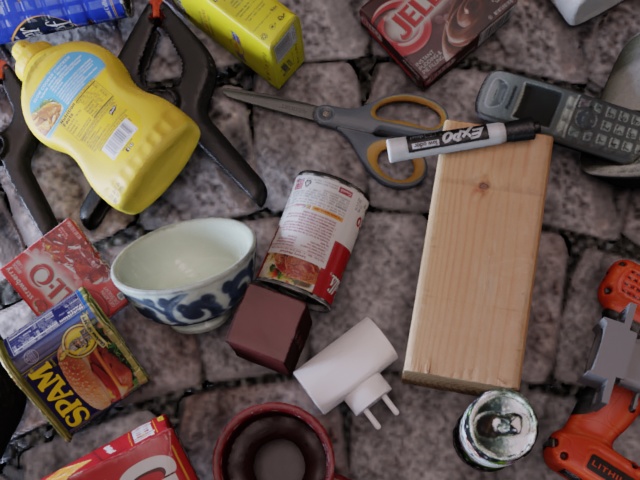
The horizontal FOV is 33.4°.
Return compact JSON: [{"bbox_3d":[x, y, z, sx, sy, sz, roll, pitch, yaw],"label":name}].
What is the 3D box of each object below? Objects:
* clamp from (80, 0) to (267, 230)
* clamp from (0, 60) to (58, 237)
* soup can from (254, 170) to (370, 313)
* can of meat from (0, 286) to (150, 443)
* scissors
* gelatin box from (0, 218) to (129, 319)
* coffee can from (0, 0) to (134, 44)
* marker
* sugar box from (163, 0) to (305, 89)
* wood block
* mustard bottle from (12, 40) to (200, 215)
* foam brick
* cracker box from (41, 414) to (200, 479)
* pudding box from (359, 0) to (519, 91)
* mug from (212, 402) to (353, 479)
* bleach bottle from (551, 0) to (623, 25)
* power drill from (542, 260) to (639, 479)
[{"bbox_3d":[-0.125,-0.111,0.939,0.164,0.036,0.210,0,76,7],"label":"clamp"},{"bbox_3d":[-0.276,-0.072,0.938,0.120,0.039,0.171,11,80,-6],"label":"clamp"},{"bbox_3d":[-0.006,0.001,0.892,0.068,0.068,0.102,19,77,7],"label":"soup can"},{"bbox_3d":[-0.198,0.099,0.861,0.084,0.102,0.057,-35,36,-10],"label":"can of meat"},{"bbox_3d":[0.012,-0.091,0.941,0.202,0.016,0.096,-1,76,3],"label":"scissors"},{"bbox_3d":[-0.212,0.038,0.901,0.073,0.030,0.089,-38,92,-8],"label":"gelatin box"},{"bbox_3d":[-0.246,-0.233,0.943,0.140,0.103,0.103,-12,76,-1],"label":"coffee can"},{"bbox_3d":[0.113,-0.079,0.840,0.121,0.020,0.020,-9,76,1],"label":"marker"},{"bbox_3d":[-0.094,-0.213,0.937,0.176,0.093,0.048,36,80,11],"label":"sugar box"},{"bbox_3d":[0.128,0.019,0.870,0.091,0.090,0.206,10,77,6],"label":"wood block"},{"bbox_3d":[-0.196,-0.112,0.905,0.192,0.058,0.096,40,95,21],"label":"mustard bottle"},{"bbox_3d":[-0.040,0.074,0.870,0.051,0.078,0.053,20,77,9],"label":"foam brick"},{"bbox_3d":[-0.173,0.255,0.799,0.213,0.072,0.164,-27,96,-11],"label":"cracker box"},{"bbox_3d":[0.105,-0.203,0.953,0.113,0.039,0.090,-40,78,-7],"label":"pudding box"},{"bbox_3d":[-0.022,0.181,0.839,0.117,0.081,0.093,13,76,6],"label":"mug"},{"bbox_3d":[0.198,-0.321,0.968,0.102,0.068,0.251,-30,75,-3],"label":"bleach bottle"},{"bbox_3d":[0.279,0.131,0.854,0.184,0.057,0.187,29,76,13],"label":"power drill"}]
